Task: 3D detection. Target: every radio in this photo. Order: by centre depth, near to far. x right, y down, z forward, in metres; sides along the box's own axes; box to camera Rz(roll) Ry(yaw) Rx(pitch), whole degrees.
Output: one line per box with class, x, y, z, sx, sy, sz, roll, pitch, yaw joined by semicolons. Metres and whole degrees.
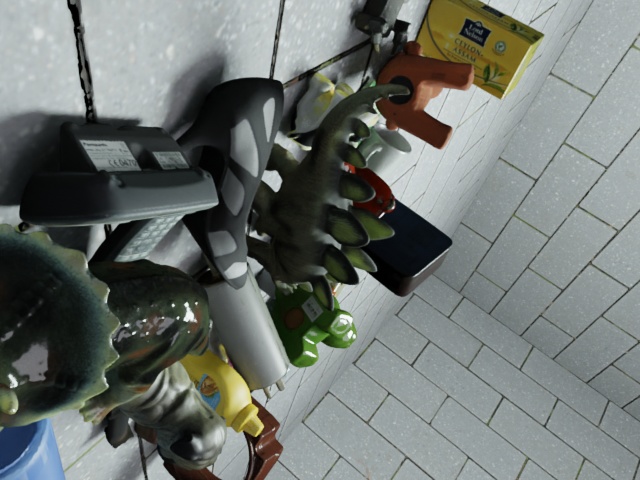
radio;0.108;-0.011;0.971;0.131;0.230;0.073;-40;156;-30

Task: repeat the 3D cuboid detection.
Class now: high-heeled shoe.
high-heeled shoe;-0.080;-0.053;0.580;0.145;0.086;0.248;-33;142;-13

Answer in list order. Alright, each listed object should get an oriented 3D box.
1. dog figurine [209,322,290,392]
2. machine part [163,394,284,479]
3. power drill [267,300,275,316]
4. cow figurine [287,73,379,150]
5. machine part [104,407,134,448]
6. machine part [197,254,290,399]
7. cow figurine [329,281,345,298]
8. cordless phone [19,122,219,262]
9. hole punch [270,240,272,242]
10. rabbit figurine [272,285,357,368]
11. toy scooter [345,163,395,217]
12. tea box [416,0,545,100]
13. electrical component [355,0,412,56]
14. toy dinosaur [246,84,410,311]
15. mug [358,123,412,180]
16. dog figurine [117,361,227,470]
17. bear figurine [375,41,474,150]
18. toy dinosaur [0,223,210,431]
dog figurine;-0.143;0.180;0.902;0.108;0.191;0.219;-29;-174;-18
machine part;-0.188;0.386;1.013;0.201;0.201;0.087;-57;161;12
power drill;-0.080;0.189;1.125;0.232;0.086;0.207;-51;160;-15
cow figurine;0.022;-0.156;0.722;0.098;0.068;0.167;-53;161;18
machine part;-0.278;0.238;0.760;0.084;0.039;0.138;-45;162;-52
machine part;-0.105;0.118;0.744;0.079;0.079;0.243;-38;116;-42
cow figurine;0.035;0.057;1.153;0.127;0.086;0.194;-57;170;-14
cordless phone;-0.189;-0.004;0.454;0.184;0.089;0.146;-45;169;25
hole punch;-0.002;-0.003;0.872;0.116;0.142;0.092;-11;132;-50
rabbit figurine;-0.009;0.143;0.921;0.121;0.159;0.170;-52;144;3
toy scooter;0.059;-0.068;0.829;0.075;0.135;0.183;-51;162;-11
tea box;0.244;-0.307;0.838;0.068;0.170;0.098;-39;157;-40
electrical component;0.085;-0.280;0.681;0.102;0.045;0.078;-24;148;-60
toy dinosaur;-0.011;-0.032;0.657;0.105;0.199;0.470;-48;165;-29
mug;0.095;-0.136;0.941;0.109;0.081;0.107;-35;163;-55
dog figurine;-0.188;0.164;0.584;0.121;0.191;0.172;-52;162;-6
bear figurine;0.145;-0.217;0.775;0.196;0.132;0.120;-49;158;-64
toy dinosaur;-0.164;0.070;0.424;0.192;0.131;0.404;-26;171;24
